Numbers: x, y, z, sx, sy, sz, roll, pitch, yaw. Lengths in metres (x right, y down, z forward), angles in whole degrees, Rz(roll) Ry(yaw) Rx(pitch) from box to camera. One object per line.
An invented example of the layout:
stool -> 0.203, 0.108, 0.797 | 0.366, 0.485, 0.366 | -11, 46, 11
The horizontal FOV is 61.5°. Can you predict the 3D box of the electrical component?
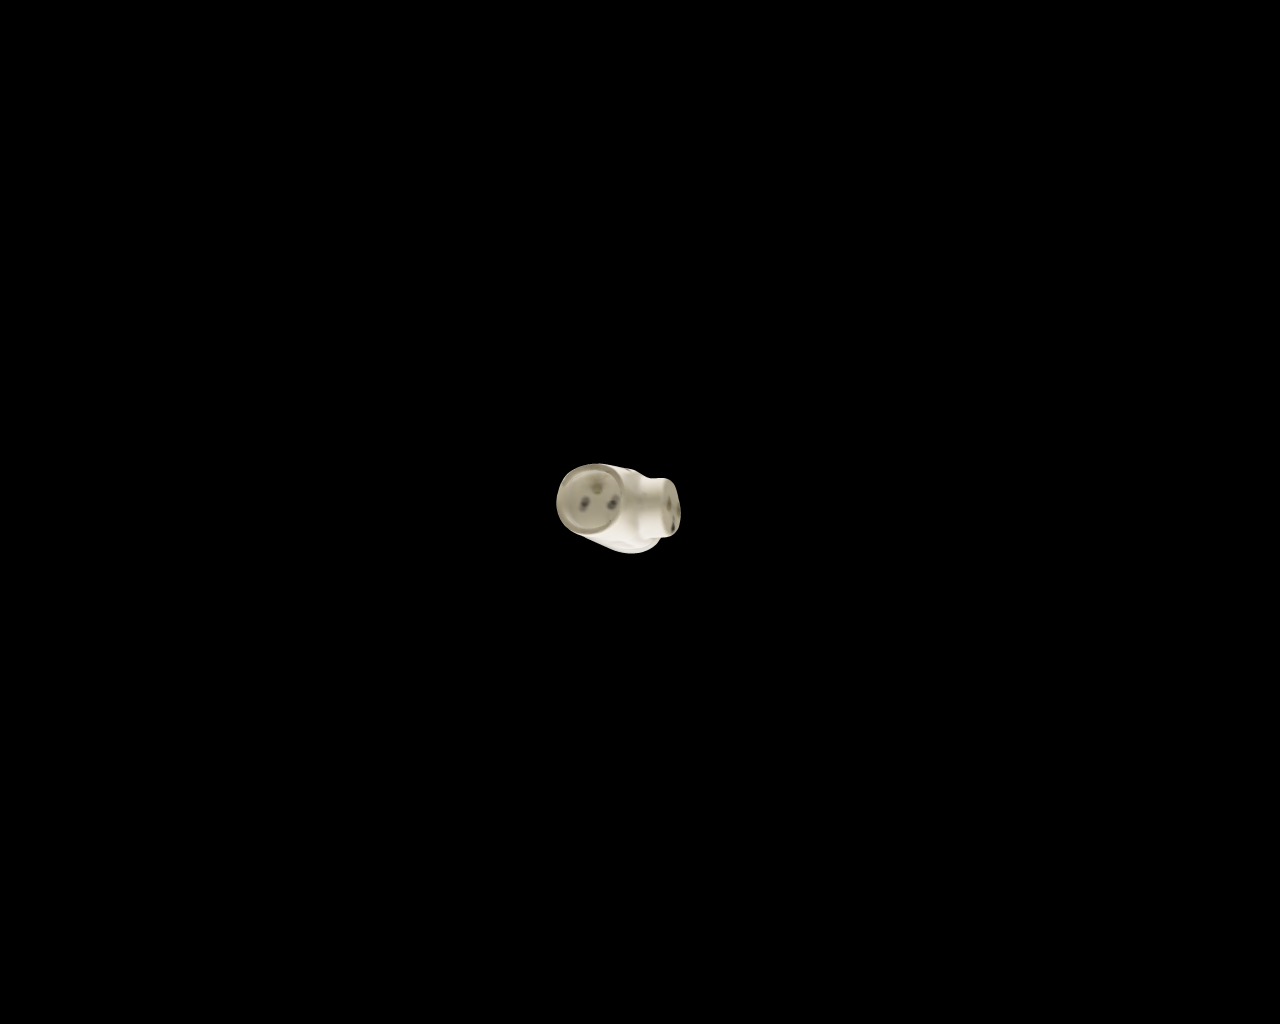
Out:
electrical component -> 0.001, -0.003, 0.650 | 0.079, 0.043, 0.077 | -4, -12, 19
